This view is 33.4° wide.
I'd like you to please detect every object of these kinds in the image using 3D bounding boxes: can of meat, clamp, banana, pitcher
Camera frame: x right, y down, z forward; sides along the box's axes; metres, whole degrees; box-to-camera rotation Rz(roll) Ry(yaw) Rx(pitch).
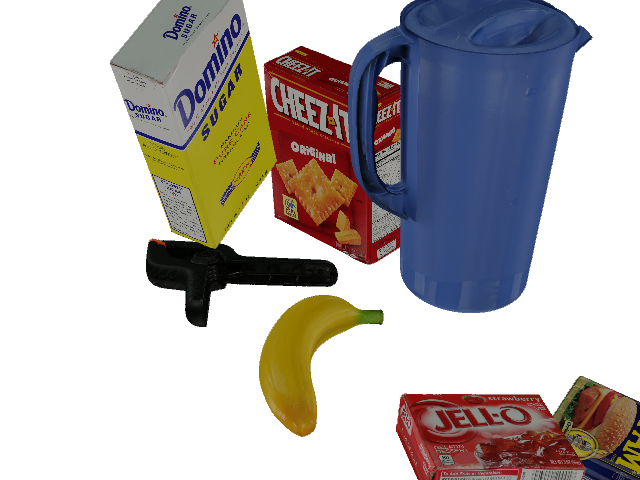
[{"bbox_3d":[0.212,0.156,0.792,0.084,0.057,0.101,24,41,24],"label":"can of meat"},{"bbox_3d":[-0.111,0.033,1.025,0.210,0.036,0.164,13,21,41],"label":"clamp"},{"bbox_3d":[-0.009,0.082,0.795,0.070,0.037,0.197,6,23,17],"label":"banana"},{"bbox_3d":[0.112,-0.065,0.844,0.149,0.243,0.144,17,35,23],"label":"pitcher"}]

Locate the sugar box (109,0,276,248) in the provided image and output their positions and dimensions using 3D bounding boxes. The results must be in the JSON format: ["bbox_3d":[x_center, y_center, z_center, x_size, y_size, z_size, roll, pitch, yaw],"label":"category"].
[{"bbox_3d":[-0.078,-0.082,0.712,0.048,0.093,0.176,22,-28,18],"label":"sugar box"}]

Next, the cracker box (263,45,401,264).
[{"bbox_3d":[0.015,-0.097,1.239,0.164,0.214,0.072,28,46,36],"label":"cracker box"}]

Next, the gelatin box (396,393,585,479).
[{"bbox_3d":[0.094,0.117,0.606,0.089,0.030,0.073,3,24,-12],"label":"gelatin box"}]
